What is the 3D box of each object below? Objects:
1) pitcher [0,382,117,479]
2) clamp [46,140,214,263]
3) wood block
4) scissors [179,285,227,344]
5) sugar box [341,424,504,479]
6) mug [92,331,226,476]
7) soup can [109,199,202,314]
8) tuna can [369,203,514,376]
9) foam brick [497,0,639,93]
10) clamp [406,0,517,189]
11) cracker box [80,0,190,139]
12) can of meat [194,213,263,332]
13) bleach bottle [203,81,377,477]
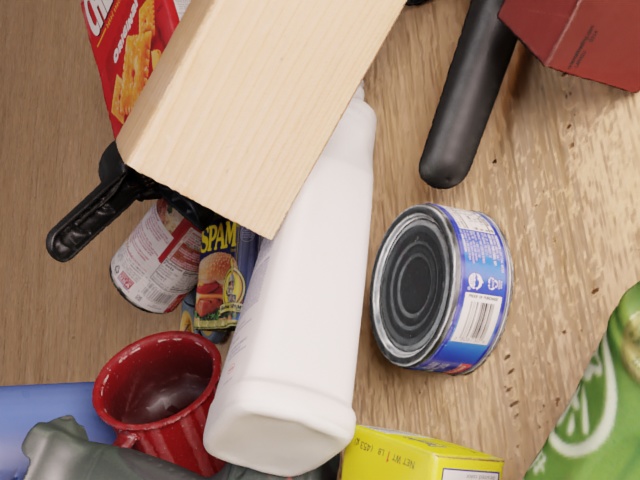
[{"bbox_3d":[-0.223,0.175,0.828,0.149,0.242,0.145,121,144,-48],"label":"pitcher"},{"bbox_3d":[-0.120,-0.046,0.782,0.171,0.120,0.039,-76,-21,-50],"label":"clamp"},{"bbox_3d":[-0.022,-0.117,0.580,0.206,0.090,0.090,-61,18,6],"label":"wood block"},{"bbox_3d":[-0.103,0.026,0.898,0.096,0.016,0.202,-48,40,46],"label":"scissors"},{"bbox_3d":[0.037,0.184,0.515,0.093,0.048,0.176,178,103,-66],"label":"sugar box"},{"bbox_3d":[-0.109,0.133,0.750,0.117,0.093,0.081,-56,-38,-40],"label":"mug"},{"bbox_3d":[-0.113,0.003,0.843,0.102,0.068,0.068,-47,39,30],"label":"soup can"},{"bbox_3d":[0.059,0.025,0.543,0.086,0.033,0.086,-32,53,57],"label":"tuna can"},{"bbox_3d":[0.120,-0.110,0.444,0.078,0.052,0.051,-64,29,29],"label":"foam brick"},{"bbox_3d":[0.092,-0.150,0.536,0.210,0.036,0.164,-59,30,36],"label":"clamp"},{"bbox_3d":[-0.139,-0.172,0.932,0.164,0.071,0.214,-47,55,50],"label":"cracker box"},{"bbox_3d":[-0.049,0.022,0.742,0.102,0.057,0.084,-10,74,63],"label":"can of meat"},{"bbox_3d":[-0.004,0.001,0.611,0.103,0.068,0.250,128,157,-57],"label":"bleach bottle"}]
